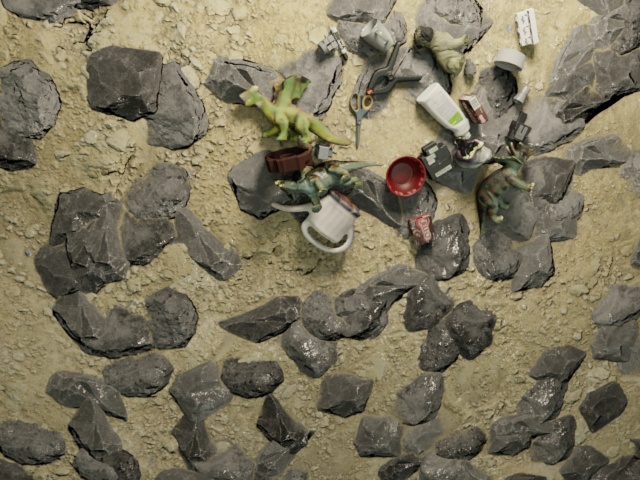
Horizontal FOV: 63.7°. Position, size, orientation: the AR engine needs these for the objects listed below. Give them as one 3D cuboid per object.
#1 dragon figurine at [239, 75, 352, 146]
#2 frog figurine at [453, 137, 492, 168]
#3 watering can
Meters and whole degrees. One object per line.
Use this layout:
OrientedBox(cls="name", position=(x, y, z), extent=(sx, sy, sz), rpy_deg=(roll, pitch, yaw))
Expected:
OrientedBox(cls="dragon figurine", position=(-0.081, -0.464, 1.828), extent=(0.410, 0.241, 0.123), rpy_deg=(3, 8, -10))
OrientedBox(cls="frog figurine", position=(0.595, -0.321, 1.994), extent=(0.137, 0.124, 0.158), rpy_deg=(-5, -22, 36))
OrientedBox(cls="watering can", position=(0.006, -0.098, 1.953), extent=(0.345, 0.223, 0.105), rpy_deg=(38, 6, -16))
